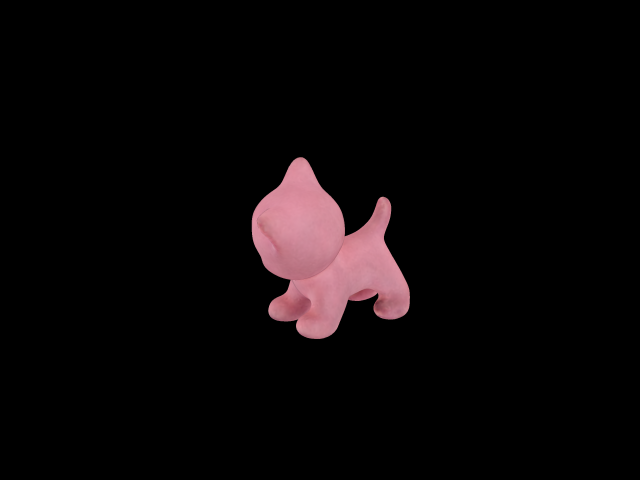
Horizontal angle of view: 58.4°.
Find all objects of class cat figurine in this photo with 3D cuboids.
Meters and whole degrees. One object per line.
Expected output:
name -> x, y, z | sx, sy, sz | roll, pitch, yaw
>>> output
cat figurine -> 0.004, 0.001, 0.400 | 0.128, 0.118, 0.067 | -11, 19, -34
